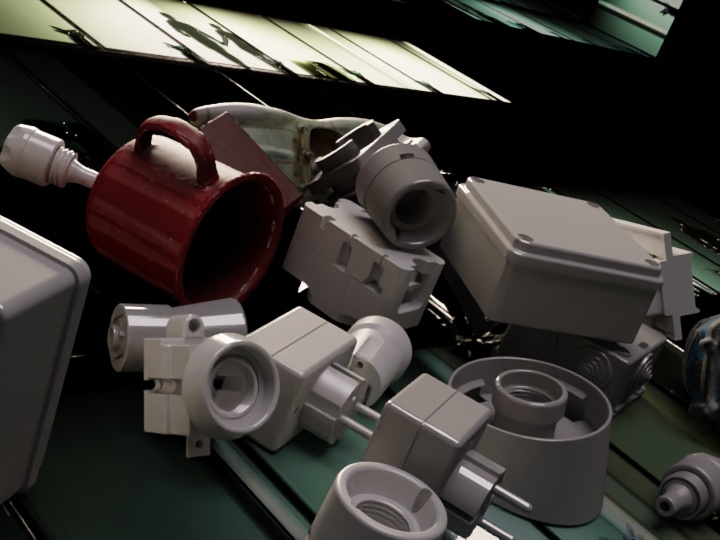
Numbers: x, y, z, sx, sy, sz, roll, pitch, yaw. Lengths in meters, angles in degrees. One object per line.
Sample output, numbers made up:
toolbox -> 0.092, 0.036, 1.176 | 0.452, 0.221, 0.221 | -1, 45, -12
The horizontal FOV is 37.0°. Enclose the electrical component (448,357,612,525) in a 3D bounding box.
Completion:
electrical component -> 0.091, 0.092, 0.594 | 0.099, 0.064, 0.099 | 6, 23, -2

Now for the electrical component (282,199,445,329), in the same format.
electrical component -> 0.000, 0.000, 0.701 | 0.089, 0.055, 0.050 | 34, 25, 28

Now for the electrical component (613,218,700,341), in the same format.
electrical component -> 0.200, 0.006, 0.823 | 0.063, 0.078, 0.121 | -11, 10, -8

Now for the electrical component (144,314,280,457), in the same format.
electrical component -> -0.070, 0.053, 0.497 | 0.048, 0.066, 0.055 | 2, -4, -41

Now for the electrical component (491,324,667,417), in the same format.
electrical component -> 0.151, 0.052, 0.731 | 0.100, 0.048, 0.100 | 32, 24, 24

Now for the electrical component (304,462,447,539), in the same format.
electrical component -> 0.005, 0.114, 0.453 | 0.055, 0.047, 0.055 | 19, 22, -8

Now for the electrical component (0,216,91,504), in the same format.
electrical component -> -0.171, 0.027, 0.411 | 0.109, 0.108, 0.056 | 27, 25, 12

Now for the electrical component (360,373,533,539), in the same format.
electrical component -> 0.042, 0.099, 0.498 | 0.077, 0.065, 0.047 | 29, 23, 17

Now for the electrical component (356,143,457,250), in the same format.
electrical component -> 0.030, -0.046, 0.684 | 0.055, 0.055, 0.047 | 10, 28, -27

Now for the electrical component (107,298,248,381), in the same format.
electrical component -> -0.096, 0.035, 0.553 | 0.065, 0.044, 0.044 | 3, 28, -28

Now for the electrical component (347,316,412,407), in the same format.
electrical component -> 0.004, 0.053, 0.607 | 0.040, 0.040, 0.046 | 26, 28, 10

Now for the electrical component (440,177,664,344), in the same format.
electrical component -> 0.121, -0.007, 0.697 | 0.109, 0.056, 0.108 | 10, 24, -19

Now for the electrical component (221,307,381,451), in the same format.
electrical component -> -0.022, 0.063, 0.547 | 0.077, 0.047, 0.066 | 28, 23, 16

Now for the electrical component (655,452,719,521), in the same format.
electrical component -> 0.187, 0.126, 0.611 | 0.035, 0.035, 0.061 | 36, 28, 31

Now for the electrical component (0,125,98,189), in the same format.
electrical component -> -0.202, -0.070, 0.706 | 0.061, 0.035, 0.035 | 23, 22, -4
